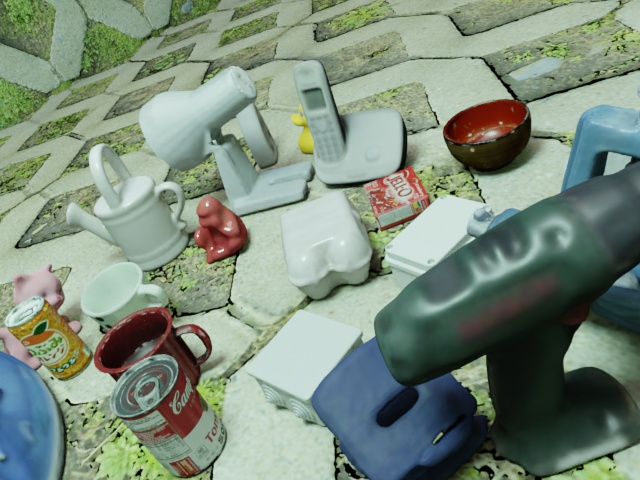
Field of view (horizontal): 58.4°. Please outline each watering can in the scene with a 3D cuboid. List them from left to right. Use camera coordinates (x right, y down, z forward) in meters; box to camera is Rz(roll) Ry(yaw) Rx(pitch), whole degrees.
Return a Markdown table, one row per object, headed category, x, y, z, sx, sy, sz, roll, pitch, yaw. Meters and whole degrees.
| category | x | y | z | sx | sy | sz | roll | pitch | yaw |
| --- | --- | --- | --- | --- | --- | --- | --- | --- | --- |
| watering can | -0.294 | -0.051 | 0.863 | 0.173 | 0.194 | 0.100 | -31 | 33 | -10 |

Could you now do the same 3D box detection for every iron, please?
| category | x | y | z | sx | sy | sz | roll | pitch | yaw |
| --- | --- | --- | --- | --- | --- | --- | --- | --- | --- |
| iron | -0.374 | 0.185 | 0.631 | 0.119 | 0.142 | 0.257 | -42 | 36 | -24 |

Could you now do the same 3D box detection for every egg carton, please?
| category | x | y | z | sx | sy | sz | roll | pitch | yaw |
| --- | --- | --- | --- | --- | --- | --- | --- | --- | --- |
| egg carton | 0.006 | 0.003 | 0.705 | 0.107 | 0.069 | 0.150 | -23 | 33 | 4 |

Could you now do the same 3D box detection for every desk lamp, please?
| category | x | y | z | sx | sy | sz | roll | pitch | yaw |
| --- | --- | --- | --- | --- | --- | --- | --- | --- | --- |
| desk lamp | -0.143 | -0.151 | 0.886 | 0.202 | 0.214 | 0.118 | -13 | 35 | 19 |

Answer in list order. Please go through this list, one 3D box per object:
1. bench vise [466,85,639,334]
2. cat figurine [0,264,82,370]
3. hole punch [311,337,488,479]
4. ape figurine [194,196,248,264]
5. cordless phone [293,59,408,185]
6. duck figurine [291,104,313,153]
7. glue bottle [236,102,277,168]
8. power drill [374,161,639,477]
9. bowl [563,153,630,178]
| category | x | y | z | sx | sy | sz | roll | pitch | yaw |
| --- | --- | --- | --- | --- | --- | --- | --- | --- | --- |
| bench vise | 0.203 | -0.008 | 0.452 | 0.206 | 0.220 | 0.122 | -2 | 40 | 32 |
| cat figurine | -0.399 | 0.098 | 0.793 | 0.067 | 0.118 | 0.128 | 10 | 46 | 41 |
| hole punch | 0.065 | 0.138 | 0.457 | 0.109 | 0.091 | 0.100 | -37 | 35 | -17 |
| ape figurine | -0.146 | -0.021 | 0.818 | 0.077 | 0.092 | 0.076 | 10 | 47 | 42 |
| cordless phone | 0.041 | -0.175 | 0.825 | 0.147 | 0.185 | 0.094 | -5 | 38 | 28 |
| duck figurine | 0.000 | -0.204 | 0.986 | 0.104 | 0.086 | 0.077 | -11 | 36 | 21 |
| glue bottle | -0.124 | -0.215 | 1.001 | 0.037 | 0.173 | 0.078 | -19 | 33 | 10 |
| power drill | 0.161 | 0.062 | 0.392 | 0.229 | 0.209 | 0.075 | -23 | 33 | 3 |
| bowl | 0.332 | -0.053 | 0.565 | 0.167 | 0.075 | 0.167 | -17 | 34 | 12 |
